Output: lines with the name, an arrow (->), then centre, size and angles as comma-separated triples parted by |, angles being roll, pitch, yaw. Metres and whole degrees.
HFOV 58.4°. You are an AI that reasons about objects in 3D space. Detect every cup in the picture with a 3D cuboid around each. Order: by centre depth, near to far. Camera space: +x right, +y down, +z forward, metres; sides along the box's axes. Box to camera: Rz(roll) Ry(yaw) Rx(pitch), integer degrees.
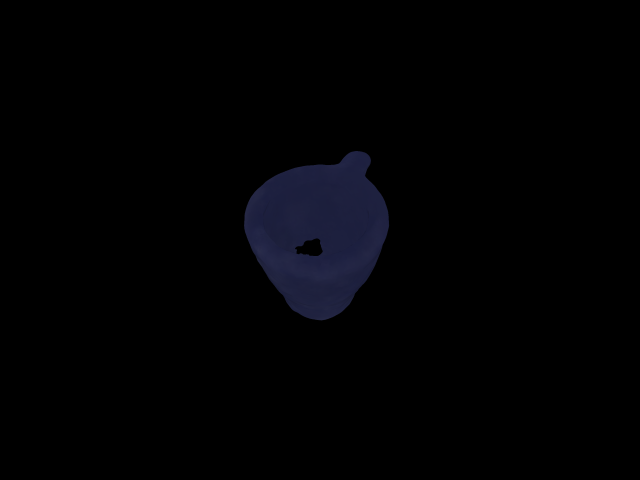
cup -> 0.004, 0.001, 0.400 | 0.091, 0.095, 0.118 | 21, 54, 16
